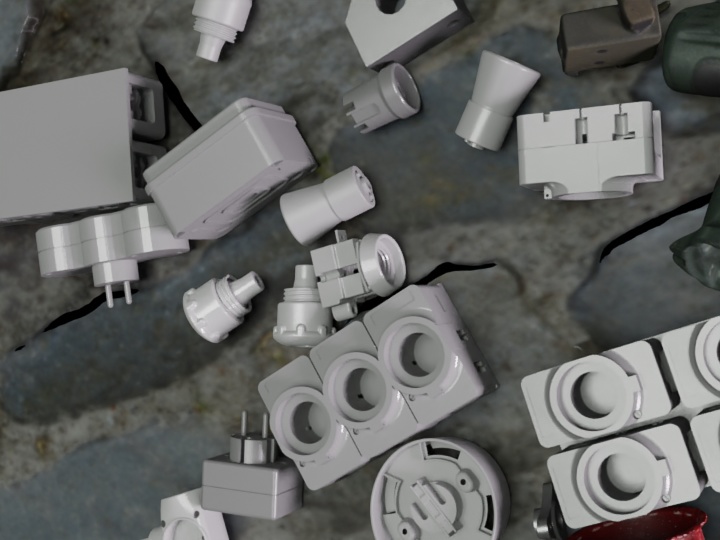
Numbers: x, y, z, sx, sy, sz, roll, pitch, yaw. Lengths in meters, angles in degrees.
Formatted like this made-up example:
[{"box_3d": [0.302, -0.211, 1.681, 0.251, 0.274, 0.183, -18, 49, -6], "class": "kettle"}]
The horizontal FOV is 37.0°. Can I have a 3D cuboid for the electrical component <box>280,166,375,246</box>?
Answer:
[{"box_3d": [-0.022, -0.051, 0.815, 0.065, 0.044, 0.044, -26, 79, 17], "class": "electrical component"}]

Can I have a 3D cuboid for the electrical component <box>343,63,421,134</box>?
[{"box_3d": [0.016, -0.126, 0.800, 0.046, 0.040, 0.040, -23, 80, 27], "class": "electrical component"}]

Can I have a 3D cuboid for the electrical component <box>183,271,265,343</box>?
[{"box_3d": [-0.105, 0.024, 0.848, 0.062, 0.048, 0.048, -33, 76, 13], "class": "electrical component"}]

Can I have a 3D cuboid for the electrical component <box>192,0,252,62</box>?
[{"box_3d": [-0.113, -0.197, 0.855, 0.043, 0.043, 0.062, 23, 100, 22], "class": "electrical component"}]

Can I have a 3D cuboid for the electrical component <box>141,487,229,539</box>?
[{"box_3d": [-0.143, 0.219, 0.861, 0.079, 0.044, 0.077, -20, 81, 23], "class": "electrical component"}]

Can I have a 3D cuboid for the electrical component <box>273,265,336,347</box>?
[{"box_3d": [-0.041, 0.028, 0.820, 0.048, 0.048, 0.062, -2, 82, 24], "class": "electrical component"}]

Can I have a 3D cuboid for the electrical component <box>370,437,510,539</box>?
[{"box_3d": [0.057, 0.167, 0.763, 0.099, 0.064, 0.099, 0, 89, 24], "class": "electrical component"}]

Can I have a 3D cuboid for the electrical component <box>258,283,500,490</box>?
[{"box_3d": [0.010, 0.085, 0.786, 0.150, 0.062, 0.089, -34, 76, 20], "class": "electrical component"}]

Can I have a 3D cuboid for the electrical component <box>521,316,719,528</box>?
[{"box_3d": [0.211, 0.092, 0.698, 0.186, 0.060, 0.105, -21, 81, 22], "class": "electrical component"}]

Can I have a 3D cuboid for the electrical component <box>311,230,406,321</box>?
[{"box_3d": [0.000, 0.000, 0.802, 0.055, 0.048, 0.066, -16, 83, 30], "class": "electrical component"}]

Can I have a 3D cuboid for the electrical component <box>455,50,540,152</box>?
[{"box_3d": [0.095, -0.118, 0.764, 0.044, 0.044, 0.065, 29, 105, 22], "class": "electrical component"}]

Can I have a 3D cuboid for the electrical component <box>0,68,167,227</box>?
[{"box_3d": [-0.254, -0.098, 0.906, 0.186, 0.060, 0.105, -5, 87, 24], "class": "electrical component"}]

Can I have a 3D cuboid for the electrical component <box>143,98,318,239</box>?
[{"box_3d": [-0.100, -0.077, 0.829, 0.113, 0.078, 0.057, -34, 79, 20], "class": "electrical component"}]

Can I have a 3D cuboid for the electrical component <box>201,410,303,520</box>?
[{"box_3d": [-0.083, 0.147, 0.834, 0.066, 0.047, 0.076, 3, 91, 24], "class": "electrical component"}]

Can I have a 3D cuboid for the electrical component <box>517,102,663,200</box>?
[{"box_3d": [0.156, -0.078, 0.730, 0.089, 0.050, 0.055, -3, 87, 24], "class": "electrical component"}]

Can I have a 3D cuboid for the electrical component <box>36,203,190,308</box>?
[{"box_3d": [-0.203, -0.007, 0.887, 0.138, 0.052, 0.073, -11, 85, 23], "class": "electrical component"}]
